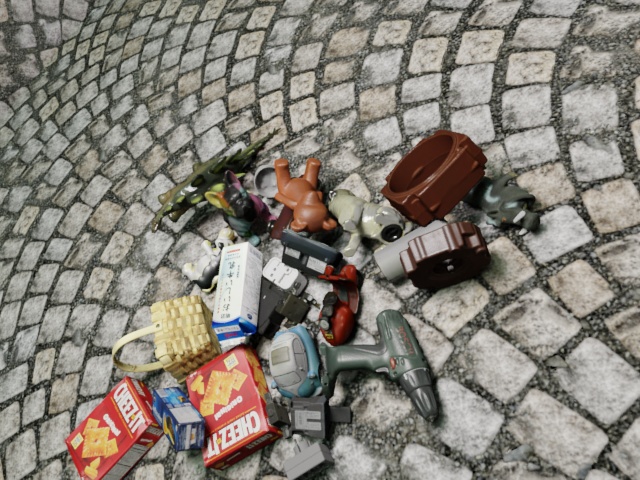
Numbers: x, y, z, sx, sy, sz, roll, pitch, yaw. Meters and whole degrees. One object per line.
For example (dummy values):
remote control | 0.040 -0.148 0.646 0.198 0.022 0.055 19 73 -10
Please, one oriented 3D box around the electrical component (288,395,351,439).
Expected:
electrical component | -0.001 0.349 1.058 0.119 0.048 0.074 2 93 14

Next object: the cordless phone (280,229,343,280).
cordless phone | -0.002 -0.004 1.264 0.147 0.088 0.184 22 35 11

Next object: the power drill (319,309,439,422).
power drill | 0.104 0.250 1.036 0.207 0.085 0.232 -15 52 9

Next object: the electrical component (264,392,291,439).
electrical component | -0.087 0.361 1.106 0.021 0.063 0.094 -31 53 10

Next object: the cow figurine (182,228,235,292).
cow figurine | -0.269 0.050 1.390 0.098 0.068 0.167 39 88 33

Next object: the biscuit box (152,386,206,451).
biscuit box | -0.309 0.380 1.159 0.203 0.059 0.062 12 99 59

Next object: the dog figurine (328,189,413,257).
dog figurine | 0.110 -0.061 1.236 0.172 0.121 0.191 4 35 -9

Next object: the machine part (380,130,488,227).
machine part | 0.238 -0.138 1.150 0.201 0.087 0.201 -48 22 3

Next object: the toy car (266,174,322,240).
toy car | -0.064 -0.081 1.362 0.089 0.053 0.202 8 63 32

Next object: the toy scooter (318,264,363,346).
toy scooter | 0.035 0.124 1.133 0.075 0.135 0.184 2 65 29

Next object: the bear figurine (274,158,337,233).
bear figurine | -0.035 -0.099 1.224 0.120 0.131 0.196 -3 25 -15

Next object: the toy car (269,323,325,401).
toy car | -0.057 0.252 1.121 0.109 0.102 0.161 -18 67 18

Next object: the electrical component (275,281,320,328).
electrical component | -0.051 0.155 1.209 0.102 0.078 0.045 -54 32 -11

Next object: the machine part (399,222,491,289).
machine part | 0.245 0.037 1.048 0.179 0.179 0.056 -22 57 17

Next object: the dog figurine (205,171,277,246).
dog figurine | -0.212 -0.093 1.349 0.108 0.219 0.192 -45 51 -5

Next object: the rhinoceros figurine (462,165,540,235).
rhinoceros figurine | 0.369 -0.083 1.107 0.112 0.073 0.191 -49 51 -6

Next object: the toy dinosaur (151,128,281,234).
toy dinosaur | -0.286 -0.172 1.470 0.199 0.105 0.471 -9 33 50

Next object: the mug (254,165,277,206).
mug | -0.132 -0.151 1.424 0.081 0.109 0.107 -7 20 -4

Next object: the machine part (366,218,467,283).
machine part | 0.203 0.020 1.137 0.243 0.079 0.079 -31 52 11

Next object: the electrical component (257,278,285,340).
electrical component | -0.140 0.154 1.264 0.134 0.058 0.115 23 74 36
